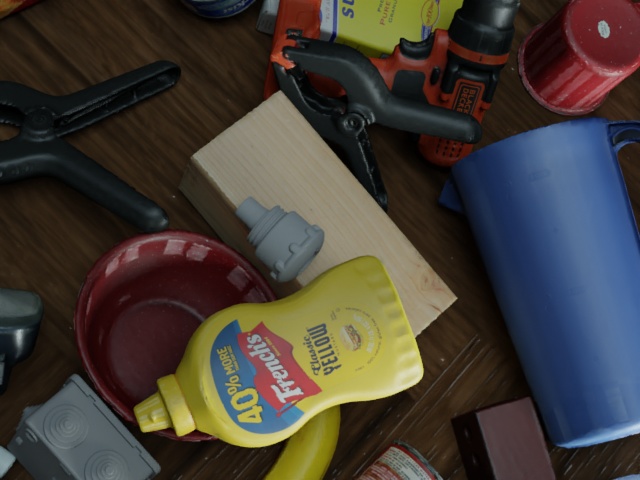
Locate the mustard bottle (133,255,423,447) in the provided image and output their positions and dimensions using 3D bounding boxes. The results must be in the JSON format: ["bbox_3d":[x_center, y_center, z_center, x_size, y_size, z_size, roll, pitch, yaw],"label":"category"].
[{"bbox_3d":[-0.033,0.086,0.722,0.191,0.058,0.096,-21,91,-11],"label":"mustard bottle"}]

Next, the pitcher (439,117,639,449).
[{"bbox_3d":[0.208,0.030,0.837,0.144,0.149,0.243,-13,80,-23],"label":"pitcher"}]

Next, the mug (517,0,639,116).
[{"bbox_3d":[0.240,-0.172,0.930,0.117,0.082,0.093,-33,85,-19],"label":"mug"}]

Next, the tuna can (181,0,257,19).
[{"bbox_3d":[-0.086,-0.227,0.872,0.086,0.033,0.086,-2,79,13],"label":"tuna can"}]

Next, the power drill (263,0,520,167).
[{"bbox_3d":[0.056,-0.155,0.847,0.187,0.185,0.057,12,30,-4],"label":"power drill"}]

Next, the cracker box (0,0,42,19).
[{"bbox_3d":[-0.237,-0.281,0.848,0.213,0.072,0.164,-32,86,-20],"label":"cracker box"}]

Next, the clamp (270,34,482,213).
[{"bbox_3d":[0.039,-0.101,0.823,0.171,0.120,0.039,44,29,-27],"label":"clamp"}]

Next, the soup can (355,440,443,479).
[{"bbox_3d":[0.041,0.206,0.790,0.102,0.069,0.068,-38,87,-19],"label":"soup can"}]

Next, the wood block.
[{"bbox_3d":[-0.005,0.001,0.821,0.090,0.090,0.206,-40,88,-19],"label":"wood block"}]

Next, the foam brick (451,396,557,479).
[{"bbox_3d":[0.144,0.167,0.834,0.051,0.053,0.078,-12,79,-16],"label":"foam brick"}]

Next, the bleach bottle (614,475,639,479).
[{"bbox_3d":[0.151,0.259,0.808,0.250,0.068,0.102,-14,80,-14],"label":"bleach bottle"}]

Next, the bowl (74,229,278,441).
[{"bbox_3d":[-0.106,0.075,0.783,0.162,0.055,0.162,12,60,-22],"label":"bowl"}]

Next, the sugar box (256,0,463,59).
[{"bbox_3d":[0.042,-0.199,0.908,0.176,0.048,0.093,17,73,-10],"label":"sugar box"}]

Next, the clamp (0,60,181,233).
[{"bbox_3d":[-0.205,-0.087,0.813,0.210,0.036,0.164,9,52,-2],"label":"clamp"}]

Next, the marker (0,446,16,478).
[{"bbox_3d":[-0.271,0.128,0.760,0.121,0.020,0.020,36,70,-3],"label":"marker"}]

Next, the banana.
[{"bbox_3d":[-0.034,0.173,0.799,0.070,0.037,0.197,24,70,10],"label":"banana"}]
